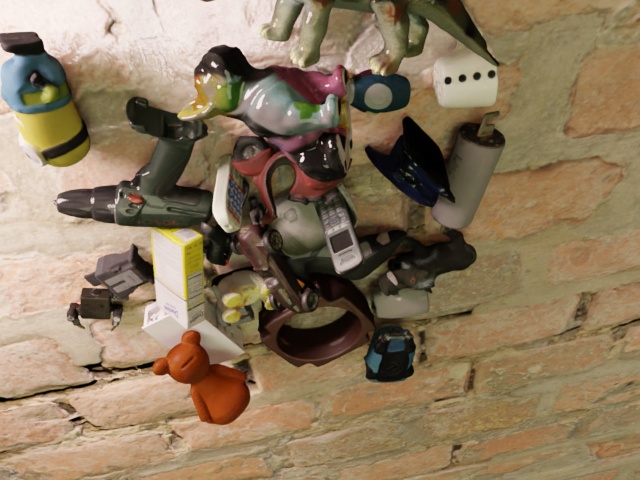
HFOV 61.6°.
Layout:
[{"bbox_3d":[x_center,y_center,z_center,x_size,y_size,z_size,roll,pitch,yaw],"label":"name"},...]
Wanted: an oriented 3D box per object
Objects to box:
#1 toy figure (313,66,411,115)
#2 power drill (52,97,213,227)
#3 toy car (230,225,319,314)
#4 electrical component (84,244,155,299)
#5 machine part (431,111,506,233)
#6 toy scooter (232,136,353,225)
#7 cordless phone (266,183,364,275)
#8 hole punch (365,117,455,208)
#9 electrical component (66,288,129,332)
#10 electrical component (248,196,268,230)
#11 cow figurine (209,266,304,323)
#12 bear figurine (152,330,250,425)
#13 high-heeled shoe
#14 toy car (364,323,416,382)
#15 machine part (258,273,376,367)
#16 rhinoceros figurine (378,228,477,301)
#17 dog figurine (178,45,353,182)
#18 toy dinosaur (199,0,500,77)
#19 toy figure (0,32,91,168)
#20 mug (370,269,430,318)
[{"bbox_3d":[0.050,-0.213,0.765,0.154,0.058,0.064,-1,94,-10],"label":"toy figure"},{"bbox_3d":[-0.261,-0.098,0.787,0.232,0.086,0.207,9,127,-22],"label":"power drill"},{"bbox_3d":[-0.075,0.057,0.885,0.089,0.053,0.201,-3,130,34],"label":"toy car"},{"bbox_3d":[-0.357,0.061,0.940,0.119,0.048,0.074,-21,133,5],"label":"electrical component"},{"bbox_3d":[0.243,-0.104,0.896,0.079,0.079,0.243,-1,134,-12],"label":"machine part"},{"bbox_3d":[-0.043,-0.089,0.824,0.184,0.075,0.135,0,101,-6],"label":"toy scooter"},{"bbox_3d":[-0.003,-0.003,0.863,0.147,0.184,0.088,-25,138,11],"label":"cordless phone"},{"bbox_3d":[0.139,-0.111,0.846,0.092,0.116,0.142,-30,132,27],"label":"hole punch"},{"bbox_3d":[-0.411,0.129,0.993,0.102,0.045,0.078,9,132,-20],"label":"electrical component"},{"bbox_3d":[-0.100,-0.026,0.902,0.021,0.063,0.093,-13,136,0],"label":"electrical component"},{"bbox_3d":[-0.115,0.080,0.993,0.167,0.098,0.068,-17,132,-23],"label":"cow figurine"},{"bbox_3d":[-0.232,0.270,1.050,0.195,0.120,0.132,45,159,-13],"label":"bear figurine"},{"bbox_3d":[0.029,0.006,0.983,0.249,0.145,0.086,-29,155,-26],"label":"high-heeled shoe"},{"bbox_3d":[0.149,0.237,1.182,0.109,0.103,0.161,-4,130,-6],"label":"toy car"},{"bbox_3d":[-0.008,0.159,1.085,0.201,0.087,0.201,-31,130,16],"label":"machine part"},{"bbox_3d":[0.198,0.050,1.010,0.190,0.112,0.073,-20,137,-4],"label":"rhinoceros figurine"},{"bbox_3d":[-0.070,-0.165,0.716,0.219,0.108,0.191,5,142,12],"label":"dog figurine"},{"bbox_3d":[0.050,-0.306,0.631,0.405,0.131,0.192,-2,135,-14],"label":"toy dinosaur"},{"bbox_3d":[-0.355,-0.173,0.694,0.089,0.082,0.180,0,131,-10],"label":"toy figure"},{"bbox_3d":[0.154,0.108,1.075,0.107,0.081,0.109,-15,107,-7],"label":"mug"}]
